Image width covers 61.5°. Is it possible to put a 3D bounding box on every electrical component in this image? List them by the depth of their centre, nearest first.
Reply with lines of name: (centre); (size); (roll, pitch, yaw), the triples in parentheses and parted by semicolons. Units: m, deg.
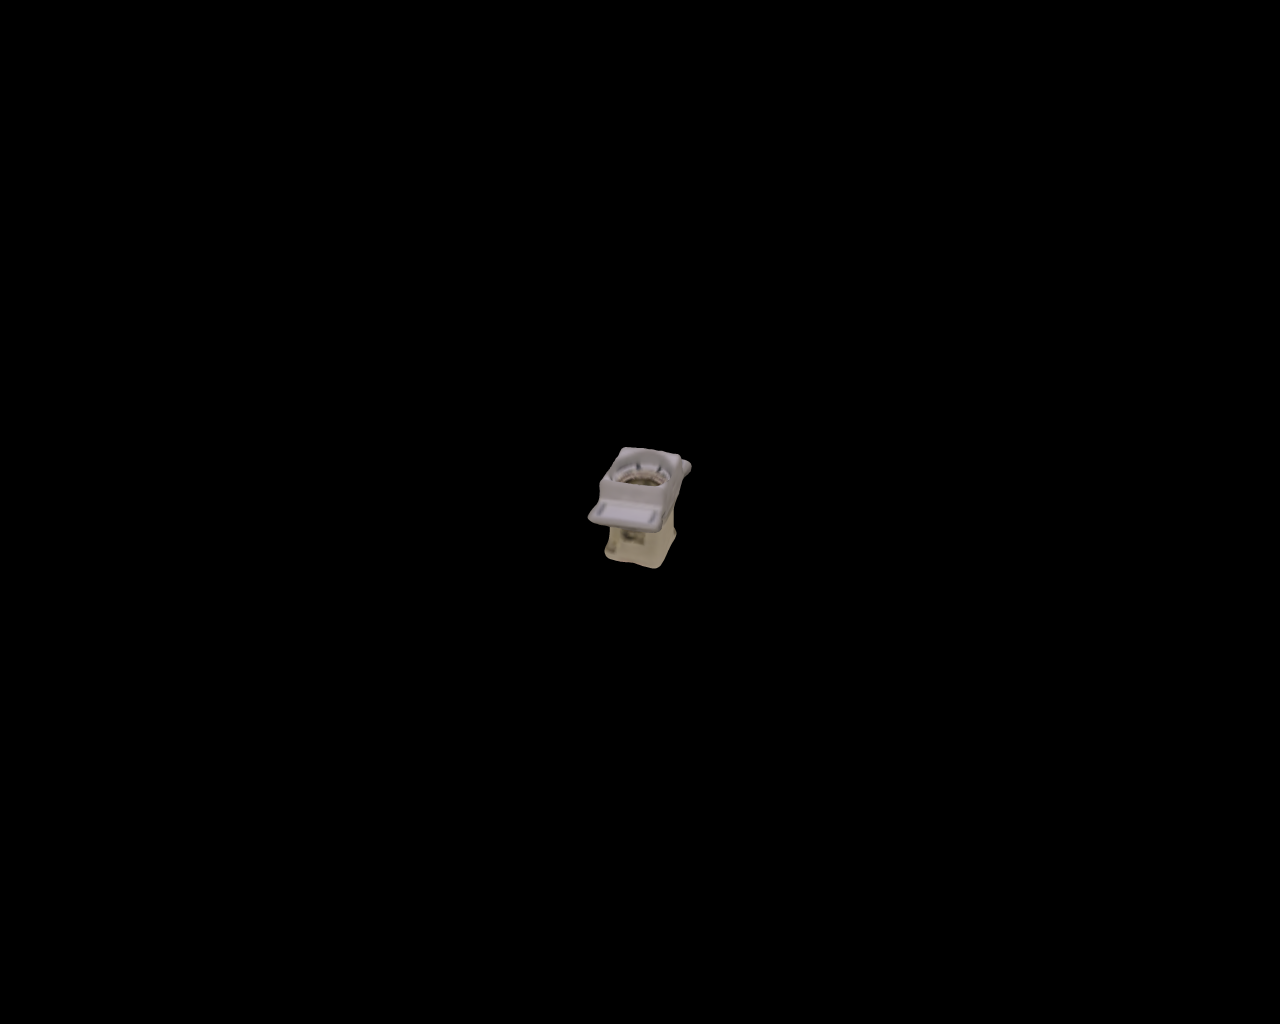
electrical component: (0.001, -0.003, 0.650); (0.042, 0.063, 0.081); (10, 35, 15)
